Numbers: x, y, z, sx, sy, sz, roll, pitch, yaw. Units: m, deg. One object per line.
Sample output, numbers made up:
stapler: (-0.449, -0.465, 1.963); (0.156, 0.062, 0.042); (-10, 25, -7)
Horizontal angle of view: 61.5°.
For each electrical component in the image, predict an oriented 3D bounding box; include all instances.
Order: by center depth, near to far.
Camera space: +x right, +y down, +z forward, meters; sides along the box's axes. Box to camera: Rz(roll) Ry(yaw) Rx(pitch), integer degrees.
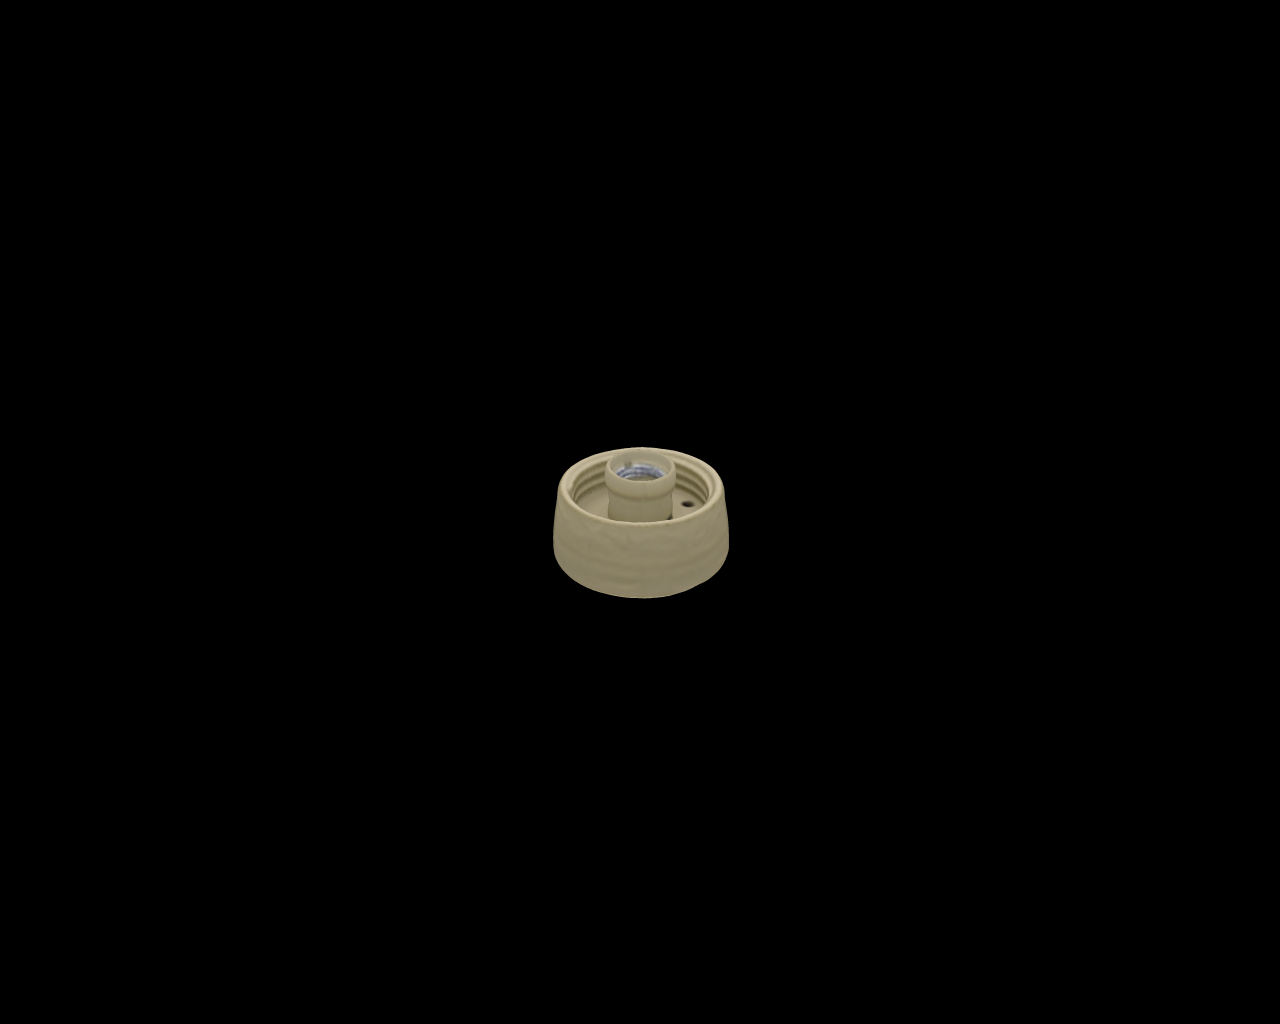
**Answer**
electrical component: (0.001, -0.003, 0.650); (0.108, 0.060, 0.108); (0, 31, 0)
